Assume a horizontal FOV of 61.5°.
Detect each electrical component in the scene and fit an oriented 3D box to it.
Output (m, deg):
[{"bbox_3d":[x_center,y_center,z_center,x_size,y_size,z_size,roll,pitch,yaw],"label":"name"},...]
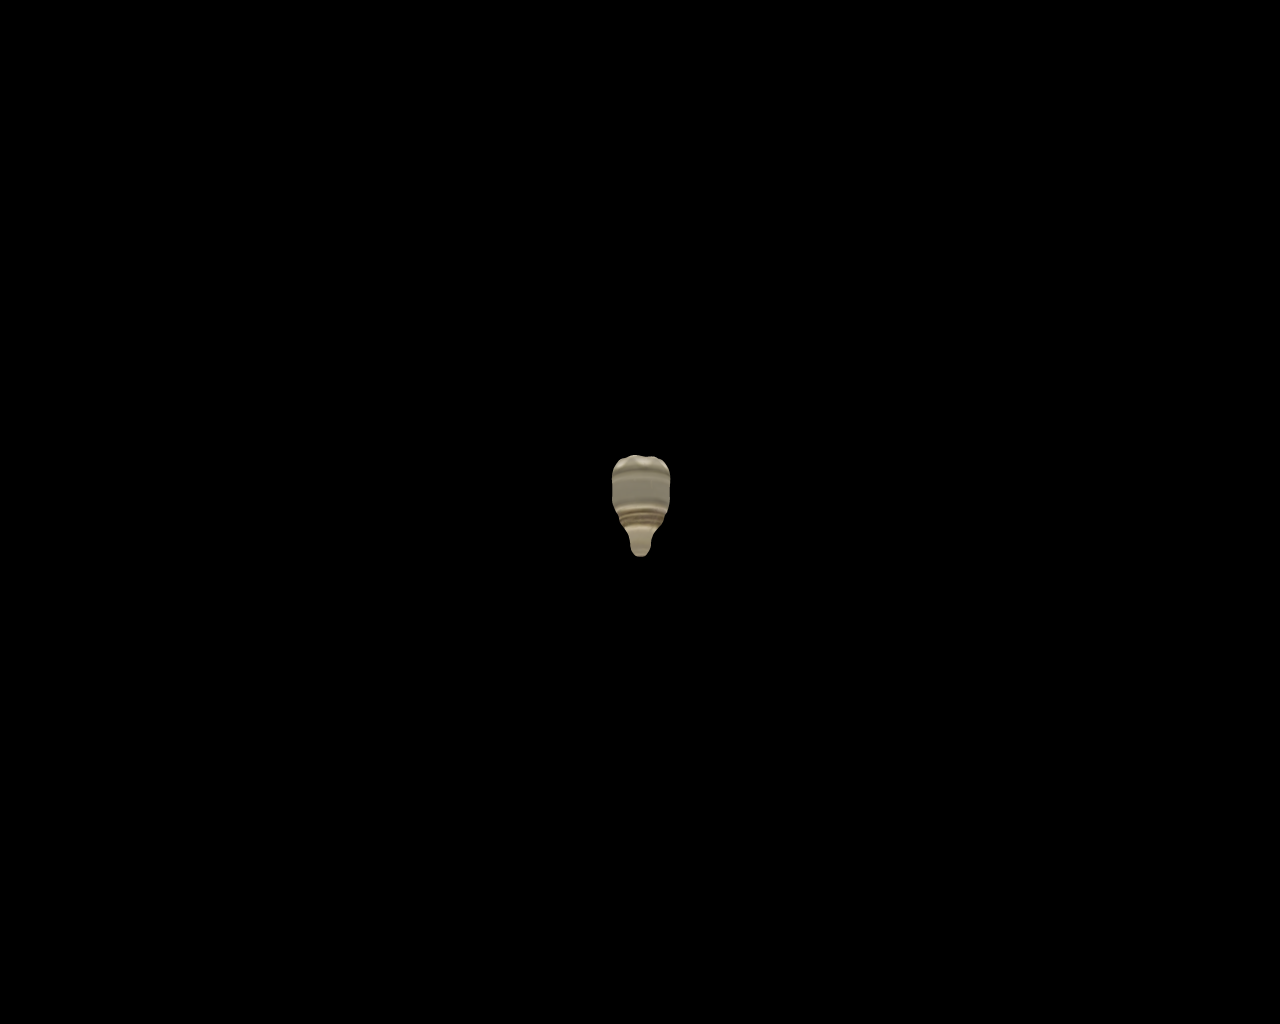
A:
[{"bbox_3d":[0.001,-0.003,0.650,0.035,0.061,0.035,0,-13,0],"label":"electrical component"}]
